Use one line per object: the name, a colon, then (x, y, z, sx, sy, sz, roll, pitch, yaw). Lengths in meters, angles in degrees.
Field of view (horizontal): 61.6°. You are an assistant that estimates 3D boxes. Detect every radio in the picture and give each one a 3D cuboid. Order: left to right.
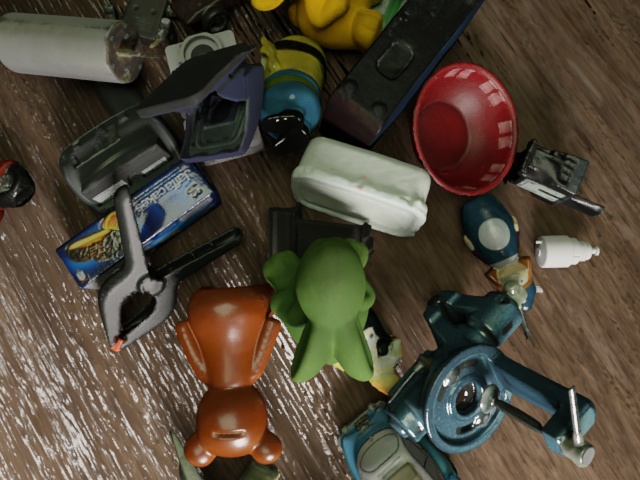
radio: (0.096, -0.211, 0.649, 0.073, 0.131, 0.229, 37, 85, 1)

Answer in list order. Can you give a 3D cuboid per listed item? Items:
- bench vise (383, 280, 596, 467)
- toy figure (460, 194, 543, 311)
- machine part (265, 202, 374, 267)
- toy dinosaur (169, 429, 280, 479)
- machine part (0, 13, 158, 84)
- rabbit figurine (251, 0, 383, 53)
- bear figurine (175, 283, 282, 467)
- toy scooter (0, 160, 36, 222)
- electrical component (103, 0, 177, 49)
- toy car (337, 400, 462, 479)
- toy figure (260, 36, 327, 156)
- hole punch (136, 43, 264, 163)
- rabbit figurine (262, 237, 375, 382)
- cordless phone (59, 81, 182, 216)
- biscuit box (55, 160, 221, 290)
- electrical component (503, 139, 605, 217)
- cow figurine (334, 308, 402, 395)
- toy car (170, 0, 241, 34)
bench vise: (0.187, 0.144, 0.561, 0.224, 0.241, 0.128, -33, 115, -18)
toy figure: (0.226, 0.020, 0.672, 0.064, 0.058, 0.154, -28, 83, 38)
machine part: (-0.001, -0.002, 0.674, 0.139, 0.039, 0.084, 7, 97, 13)
toy dinosaur: (-0.034, 0.391, 0.605, 0.405, 0.131, 0.192, 28, 84, 10)
machine part: (-0.320, -0.245, 0.686, 0.243, 0.079, 0.079, 8, 83, 13)
rabbit figurine: (0.000, -0.321, 0.649, 0.163, 0.173, 0.122, 14, 85, 13)
bear figurine: (-0.098, 0.151, 0.628, 0.120, 0.132, 0.195, -6, 89, 1)
toy scooter: (-0.466, -0.044, 0.680, 0.135, 0.075, 0.184, 35, 82, 4)
electrical component: (-0.235, -0.293, 0.720, 0.102, 0.045, 0.078, 21, 85, 3)
toy car: (0.096, 0.270, 0.619, 0.109, 0.103, 0.161, -37, 86, -4)
toy figure: (-0.033, -0.181, 0.661, 0.089, 0.082, 0.180, 4, 46, -10)
hole punch: (-0.122, -0.152, 0.606, 0.142, 0.092, 0.116, -2, 48, 40)
rabbit figurine: (-0.001, 0.063, 0.546, 0.121, 0.170, 0.159, -1, 71, -3)
cordless phone: (-0.276, -0.139, 0.697, 0.146, 0.088, 0.184, -33, 72, -2)
biscuit box: (-0.224, -0.020, 0.680, 0.203, 0.059, 0.063, -36, 84, -4)
electrical component: (0.300, -0.075, 0.671, 0.119, 0.075, 0.047, 23, 85, 7)
cow figurine: (0.046, 0.114, 0.659, 0.167, 0.068, 0.098, 36, 79, 4)
toy car: (-0.108, -0.351, 0.722, 0.202, 0.053, 0.089, -41, 80, -8)
